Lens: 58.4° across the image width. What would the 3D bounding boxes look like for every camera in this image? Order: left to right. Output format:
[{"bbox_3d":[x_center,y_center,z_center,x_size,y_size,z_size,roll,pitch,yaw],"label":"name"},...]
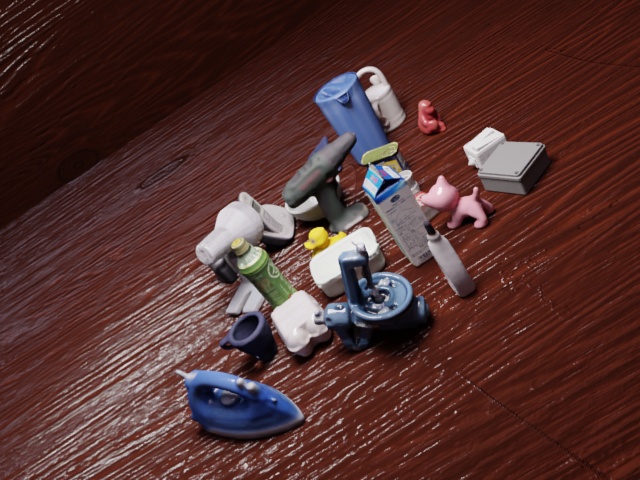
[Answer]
[{"bbox_3d":[-0.219,0.039,1.527,0.143,0.101,0.136,-47,33,-18],"label":"camera"}]

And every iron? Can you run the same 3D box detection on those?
[{"bbox_3d":[-0.161,0.296,1.095,0.257,0.142,0.119,-7,41,37],"label":"iron"}]

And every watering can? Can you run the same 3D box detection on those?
[{"bbox_3d":[0.166,-0.424,1.688,0.101,0.194,0.172,-32,32,6],"label":"watering can"}]

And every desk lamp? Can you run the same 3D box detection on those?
[{"bbox_3d":[-0.200,0.042,1.398,0.117,0.214,0.203,-9,41,36],"label":"desk lamp"}]

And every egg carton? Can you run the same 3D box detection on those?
[{"bbox_3d":[-0.039,0.174,1.210,0.107,0.070,0.150,-39,32,-5],"label":"egg carton"}]

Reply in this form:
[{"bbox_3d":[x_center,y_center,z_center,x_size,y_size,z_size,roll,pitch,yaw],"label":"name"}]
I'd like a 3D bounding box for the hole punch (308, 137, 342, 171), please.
[{"bbox_3d":[0.002,-0.237,1.693,0.101,0.091,0.108,-26,33,15],"label":"hole punch"}]

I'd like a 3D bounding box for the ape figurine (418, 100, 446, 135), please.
[{"bbox_3d":[0.295,-0.337,1.549,0.075,0.092,0.078,-2,45,42],"label":"ape figurine"}]

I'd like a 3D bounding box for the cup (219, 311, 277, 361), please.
[{"bbox_3d":[-0.146,0.221,1.224,0.117,0.095,0.091,-29,32,10],"label":"cup"}]

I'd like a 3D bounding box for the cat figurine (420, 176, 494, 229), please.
[{"bbox_3d":[0.283,-0.084,1.201,0.127,0.118,0.067,-4,44,40],"label":"cat figurine"}]

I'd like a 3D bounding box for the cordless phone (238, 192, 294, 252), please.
[{"bbox_3d":[-0.149,-0.075,1.533,0.094,0.185,0.147,-27,33,14],"label":"cordless phone"}]

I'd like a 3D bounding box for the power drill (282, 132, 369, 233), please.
[{"bbox_3d":[0.032,-0.128,1.409,0.229,0.209,0.075,-34,32,2],"label":"power drill"}]

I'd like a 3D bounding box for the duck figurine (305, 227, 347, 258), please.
[{"bbox_3d":[0.013,0.005,1.369,0.104,0.086,0.077,-30,32,8],"label":"duck figurine"}]

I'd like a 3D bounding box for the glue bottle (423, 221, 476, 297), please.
[{"bbox_3d":[0.228,0.027,1.054,0.037,0.173,0.078,-34,32,2],"label":"glue bottle"}]

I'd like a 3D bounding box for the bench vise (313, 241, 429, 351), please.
[{"bbox_3d":[0.071,0.110,1.048,0.207,0.220,0.121,-31,32,7],"label":"bench vise"}]

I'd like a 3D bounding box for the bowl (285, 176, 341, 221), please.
[{"bbox_3d":[-0.006,-0.105,1.542,0.167,0.075,0.167,-24,33,18],"label":"bowl"}]
